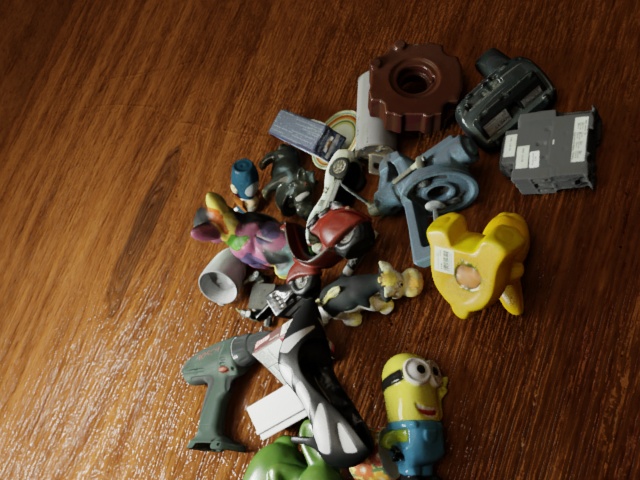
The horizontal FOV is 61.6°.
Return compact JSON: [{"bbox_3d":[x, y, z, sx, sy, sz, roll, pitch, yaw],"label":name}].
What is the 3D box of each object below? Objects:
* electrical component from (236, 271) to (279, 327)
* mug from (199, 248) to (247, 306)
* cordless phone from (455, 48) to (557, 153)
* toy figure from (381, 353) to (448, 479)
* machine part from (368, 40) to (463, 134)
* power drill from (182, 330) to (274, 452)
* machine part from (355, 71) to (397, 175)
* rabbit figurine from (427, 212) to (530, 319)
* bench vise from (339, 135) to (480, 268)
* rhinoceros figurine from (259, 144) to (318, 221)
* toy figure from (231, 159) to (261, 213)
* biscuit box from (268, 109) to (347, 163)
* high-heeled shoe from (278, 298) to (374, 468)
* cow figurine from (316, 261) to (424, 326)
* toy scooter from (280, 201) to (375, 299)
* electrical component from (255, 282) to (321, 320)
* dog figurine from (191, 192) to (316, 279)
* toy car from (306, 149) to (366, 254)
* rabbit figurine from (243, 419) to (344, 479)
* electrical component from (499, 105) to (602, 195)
[{"bbox_3d":[-0.117,0.113,1.040,0.078,0.045,0.102,3,72,41],"label":"electrical component"},{"bbox_3d":[-0.185,0.073,1.089,0.081,0.109,0.107,8,38,12],"label":"mug"},{"bbox_3d":[0.279,-0.245,0.885,0.146,0.088,0.184,-41,38,17],"label":"cordless phone"},{"bbox_3d":[0.128,0.249,0.755,0.089,0.082,0.180,-13,64,32],"label":"toy figure"},{"bbox_3d":[0.166,-0.269,0.941,0.179,0.056,0.179,-2,67,5],"label":"machine part"},{"bbox_3d":[-0.169,0.277,0.980,0.232,0.086,0.207,-17,63,34],"label":"power drill"},{"bbox_3d":[0.105,-0.228,1.003,0.079,0.079,0.243,-12,63,35],"label":"machine part"},{"bbox_3d":[0.241,0.027,0.735,0.122,0.173,0.162,3,116,41],"label":"rabbit figurine"},{"bbox_3d":[0.159,-0.051,0.850,0.224,0.128,0.241,-24,52,31],"label":"bench vise"},{"bbox_3d":[-0.057,-0.112,1.088,0.112,0.073,0.190,-29,51,12],"label":"rhinoceros figurine"},{"bbox_3d":[-0.155,-0.101,1.120,0.064,0.154,0.058,-12,54,-10],"label":"toy figure"},{"bbox_3d":[-0.030,-0.214,1.092,0.203,0.059,0.062,37,100,53],"label":"biscuit box"},{"bbox_3d":[0.016,0.196,0.781,0.145,0.086,0.249,-16,62,38],"label":"high-heeled shoe"},{"bbox_3d":[0.077,0.079,0.863,0.167,0.098,0.068,-28,54,32],"label":"cow figurine"},{"bbox_3d":[-0.002,-0.003,0.900,0.184,0.075,0.135,-42,60,17],"label":"toy scooter"},{"bbox_3d":[-0.062,0.115,0.970,0.119,0.074,0.048,-44,60,9],"label":"electrical component"},{"bbox_3d":[-0.127,-0.008,0.989,0.192,0.219,0.108,18,84,43],"label":"dog figurine"},{"bbox_3d":[0.028,-0.069,0.991,0.056,0.073,0.201,13,78,38],"label":"toy car"},{"bbox_3d":[-0.017,0.361,0.797,0.170,0.121,0.159,-9,44,48],"label":"rabbit figurine"},{"bbox_3d":[0.333,-0.129,0.786,0.134,0.058,0.115,2,69,40],"label":"electrical component"}]
